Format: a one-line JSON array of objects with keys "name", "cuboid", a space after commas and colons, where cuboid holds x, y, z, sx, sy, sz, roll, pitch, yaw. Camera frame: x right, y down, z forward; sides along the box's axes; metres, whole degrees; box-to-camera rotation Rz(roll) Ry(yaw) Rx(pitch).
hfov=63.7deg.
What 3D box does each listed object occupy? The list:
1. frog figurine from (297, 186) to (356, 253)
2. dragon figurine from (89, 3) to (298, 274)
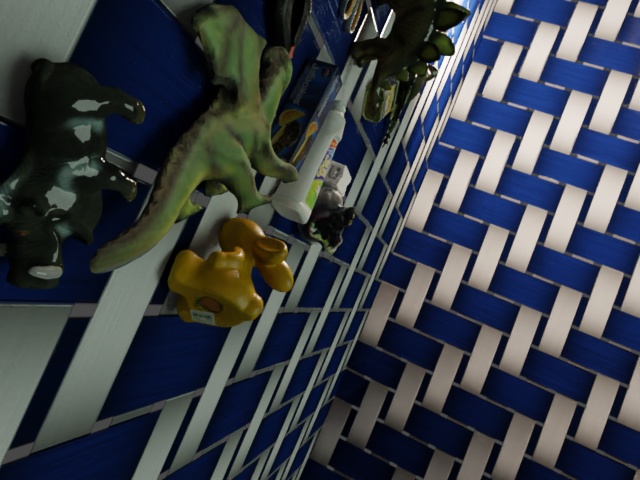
[{"name": "frog figurine", "cuboid": [0.004, -0.058, 1.157, 0.162, 0.123, 0.135, -119, -148, -63]}, {"name": "dragon figurine", "cuboid": [-0.125, -0.146, 0.604, 0.417, 0.122, 0.238, -47, 139, -59]}]
